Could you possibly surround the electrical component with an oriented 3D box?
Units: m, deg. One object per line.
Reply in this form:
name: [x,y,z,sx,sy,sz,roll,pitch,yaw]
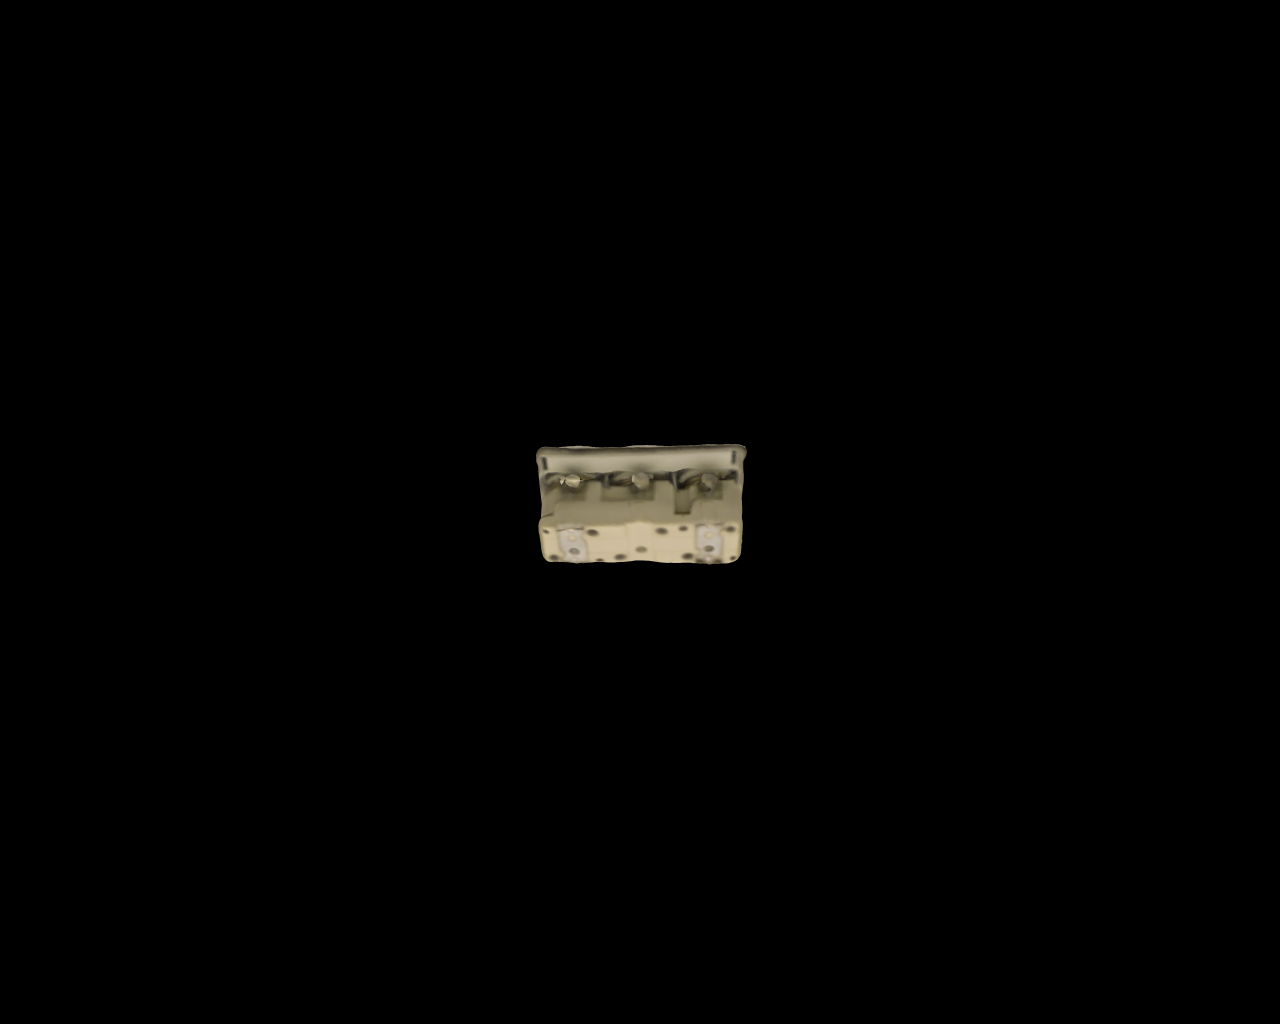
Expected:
electrical component: [0.001,-0.003,0.650,0.121,0.063,0.078,0,-39,0]
